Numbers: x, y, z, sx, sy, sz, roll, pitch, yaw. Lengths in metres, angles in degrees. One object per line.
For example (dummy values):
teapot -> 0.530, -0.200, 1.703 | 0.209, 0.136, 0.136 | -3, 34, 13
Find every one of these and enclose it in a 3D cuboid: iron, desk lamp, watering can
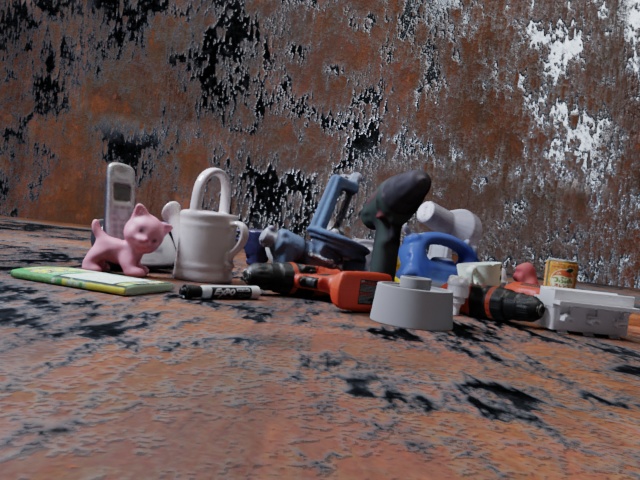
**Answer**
iron -> 0.276, 0.049, 1.269 | 0.259, 0.141, 0.118 | 6, 1, -23
desk lamp -> 0.308, 0.014, 1.468 | 0.204, 0.213, 0.117 | 6, 1, -37
watering can -> -0.199, -0.028, 0.985 | 0.172, 0.194, 0.101 | 7, 1, 6

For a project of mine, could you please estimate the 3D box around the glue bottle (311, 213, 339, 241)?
glue bottle -> 0.011, 0.004, 1.150 | 0.078, 0.173, 0.037 | 7, 1, 26

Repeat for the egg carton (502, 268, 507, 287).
egg carton -> 0.418, 0.099, 1.482 | 0.107, 0.069, 0.150 | 6, 1, -2

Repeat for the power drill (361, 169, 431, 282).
power drill -> 0.113, 0.001, 0.900 | 0.076, 0.208, 0.229 | 6, 1, -12

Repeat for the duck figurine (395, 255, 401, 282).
duck figurine -> 0.133, 0.062, 1.131 | 0.077, 0.086, 0.105 | 7, 1, 7

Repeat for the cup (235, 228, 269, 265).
cup -> -0.170, 0.019, 1.442 | 0.117, 0.095, 0.092 | 7, 1, 6

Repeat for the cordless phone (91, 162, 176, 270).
cordless phone -> -0.325, -0.039, 1.020 | 0.093, 0.185, 0.148 | 7, 1, 39

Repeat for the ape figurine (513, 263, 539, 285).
ape figurine -> 0.400, 0.090, 1.126 | 0.076, 0.092, 0.078 | 7, 1, 16

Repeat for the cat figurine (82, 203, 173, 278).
cat figurine -> -0.308, -0.002, 0.927 | 0.128, 0.118, 0.067 | 6, 1, -8

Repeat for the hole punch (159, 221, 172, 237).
hole punch -> -0.334, 0.006, 1.158 | 0.109, 0.091, 0.100 | 6, 1, -34

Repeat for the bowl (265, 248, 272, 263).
bowl -> -0.049, 0.045, 1.316 | 0.167, 0.075, 0.167 | 7, 1, 0

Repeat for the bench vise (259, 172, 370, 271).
bench vise -> 0.007, -0.018, 1.000 | 0.208, 0.220, 0.121 | 6, 1, -42

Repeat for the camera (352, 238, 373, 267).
camera -> 0.132, 0.051, 1.398 | 0.137, 0.101, 0.143 | 6, 1, -9
